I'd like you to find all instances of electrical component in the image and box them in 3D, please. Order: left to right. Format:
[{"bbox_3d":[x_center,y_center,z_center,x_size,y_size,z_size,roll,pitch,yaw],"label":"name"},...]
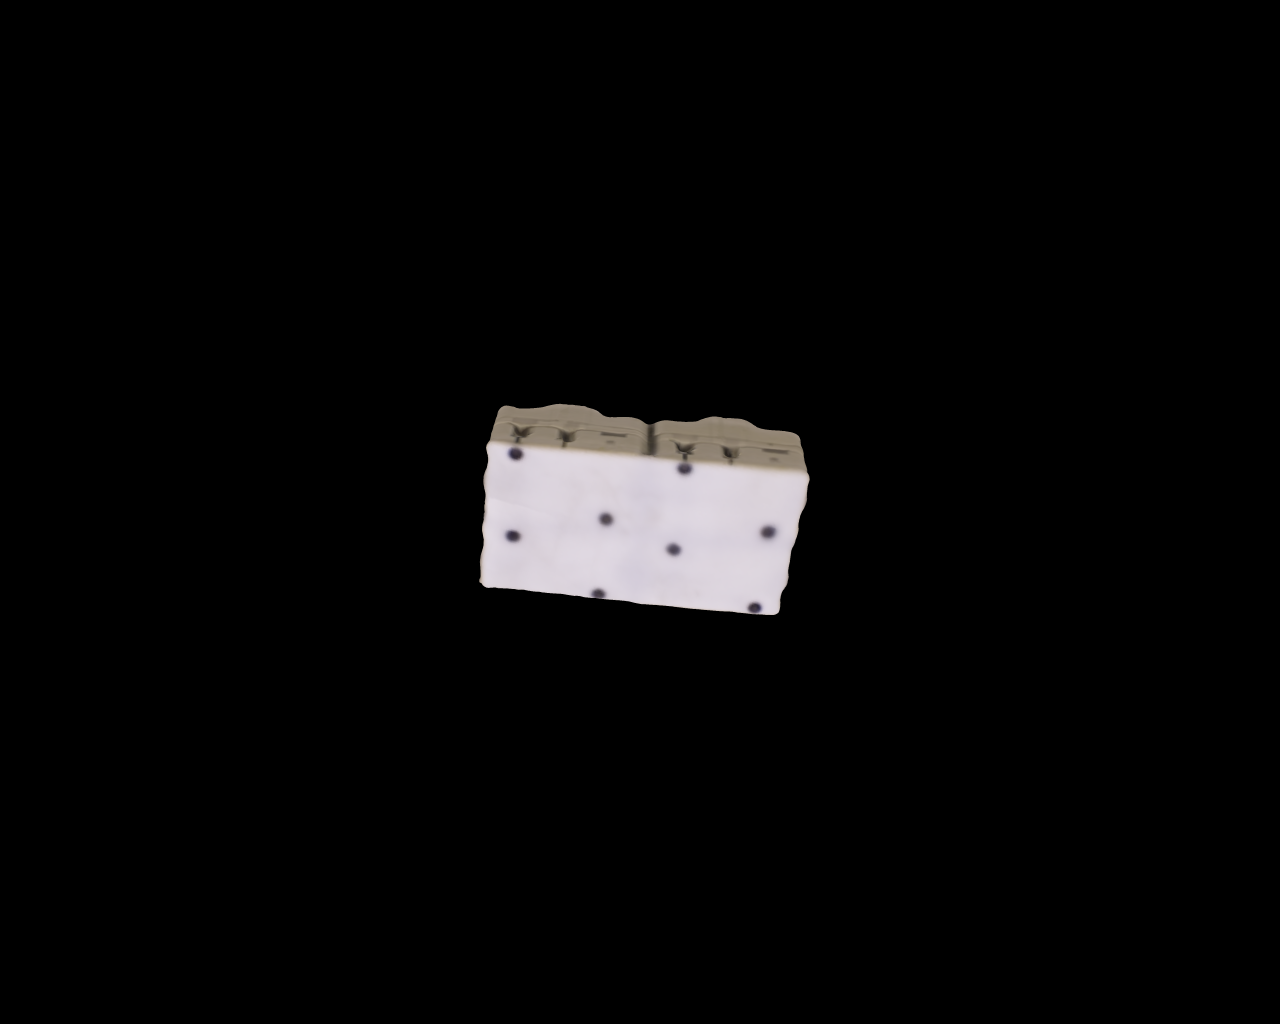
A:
[{"bbox_3d":[0.001,-0.003,0.650,0.186,0.105,0.060,5,31,-3],"label":"electrical component"}]
